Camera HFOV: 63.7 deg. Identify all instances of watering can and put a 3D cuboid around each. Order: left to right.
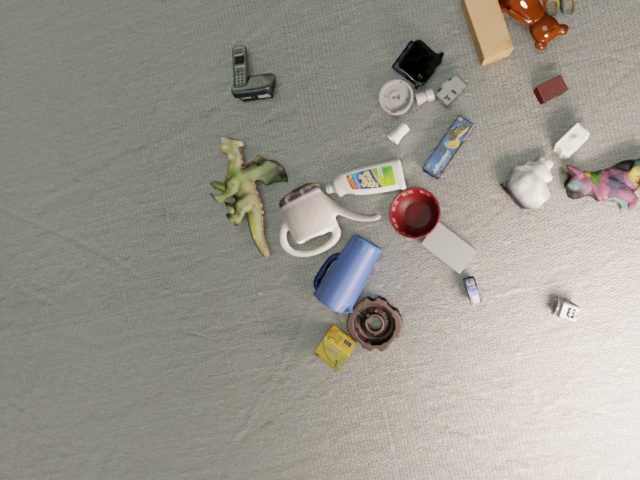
[{"bbox_3d":[0.005,-0.084,1.659,0.345,0.104,0.225,-26,86,18],"label":"watering can"}]

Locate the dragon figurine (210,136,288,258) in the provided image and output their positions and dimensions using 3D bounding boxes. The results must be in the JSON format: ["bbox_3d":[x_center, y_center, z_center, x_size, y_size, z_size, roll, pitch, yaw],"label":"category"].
[{"bbox_3d":[-0.218,-0.167,1.717,0.242,0.122,0.409,-39,93,1],"label":"dragon figurine"}]

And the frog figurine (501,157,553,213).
[{"bbox_3d":[0.635,-0.173,1.537,0.157,0.122,0.139,-45,65,21],"label":"frog figurine"}]
